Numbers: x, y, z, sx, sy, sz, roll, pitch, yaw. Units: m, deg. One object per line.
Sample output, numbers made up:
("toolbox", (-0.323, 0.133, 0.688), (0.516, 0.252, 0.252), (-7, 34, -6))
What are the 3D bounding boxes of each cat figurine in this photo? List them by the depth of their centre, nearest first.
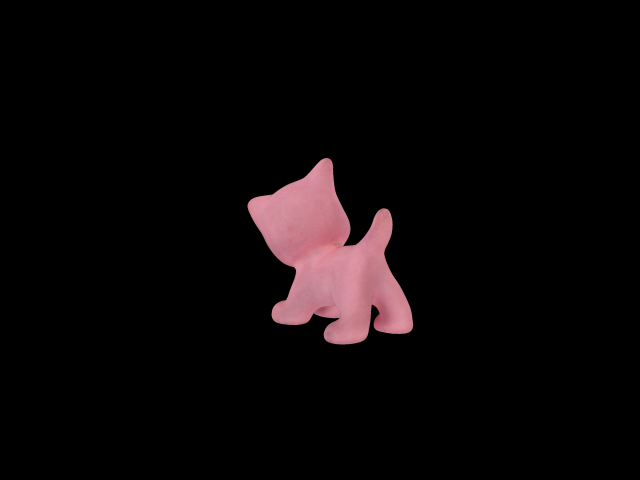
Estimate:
("cat figurine", (0.004, 0.001, 0.400), (0.067, 0.118, 0.127), (-5, 8, -40))
